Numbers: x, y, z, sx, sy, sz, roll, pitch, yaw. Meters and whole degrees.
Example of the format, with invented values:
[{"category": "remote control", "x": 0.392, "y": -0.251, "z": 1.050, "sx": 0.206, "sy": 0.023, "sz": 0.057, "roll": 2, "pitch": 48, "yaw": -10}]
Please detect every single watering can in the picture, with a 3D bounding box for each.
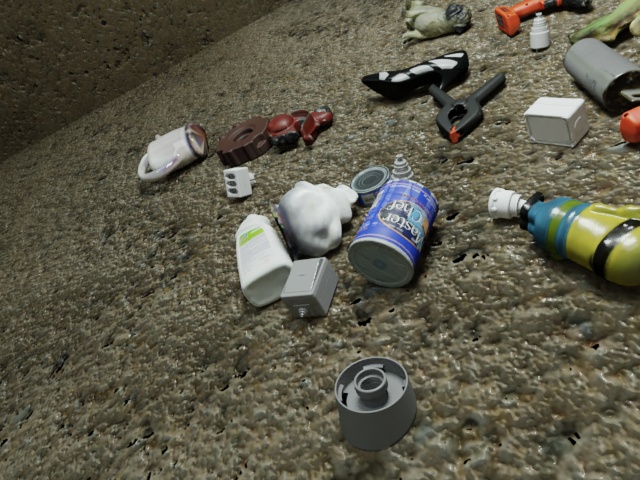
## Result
[{"category": "watering can", "x": -0.449, "y": -0.289, "z": 1.580, "sx": 0.224, "sy": 0.102, "sz": 0.355, "roll": -24, "pitch": 34, "yaw": 7}]

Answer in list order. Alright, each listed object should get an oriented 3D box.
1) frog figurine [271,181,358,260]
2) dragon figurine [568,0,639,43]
[{"category": "frog figurine", "x": 0.003, "y": -0.047, "z": 0.926, "sx": 0.160, "sy": 0.120, "sz": 0.140, "roll": -25, "pitch": 65, "yaw": -8}, {"category": "dragon figurine", "x": 0.624, "y": -0.489, "z": 1.057, "sx": 0.241, "sy": 0.121, "sz": 0.418, "roll": -30, "pitch": 21, "yaw": 14}]
